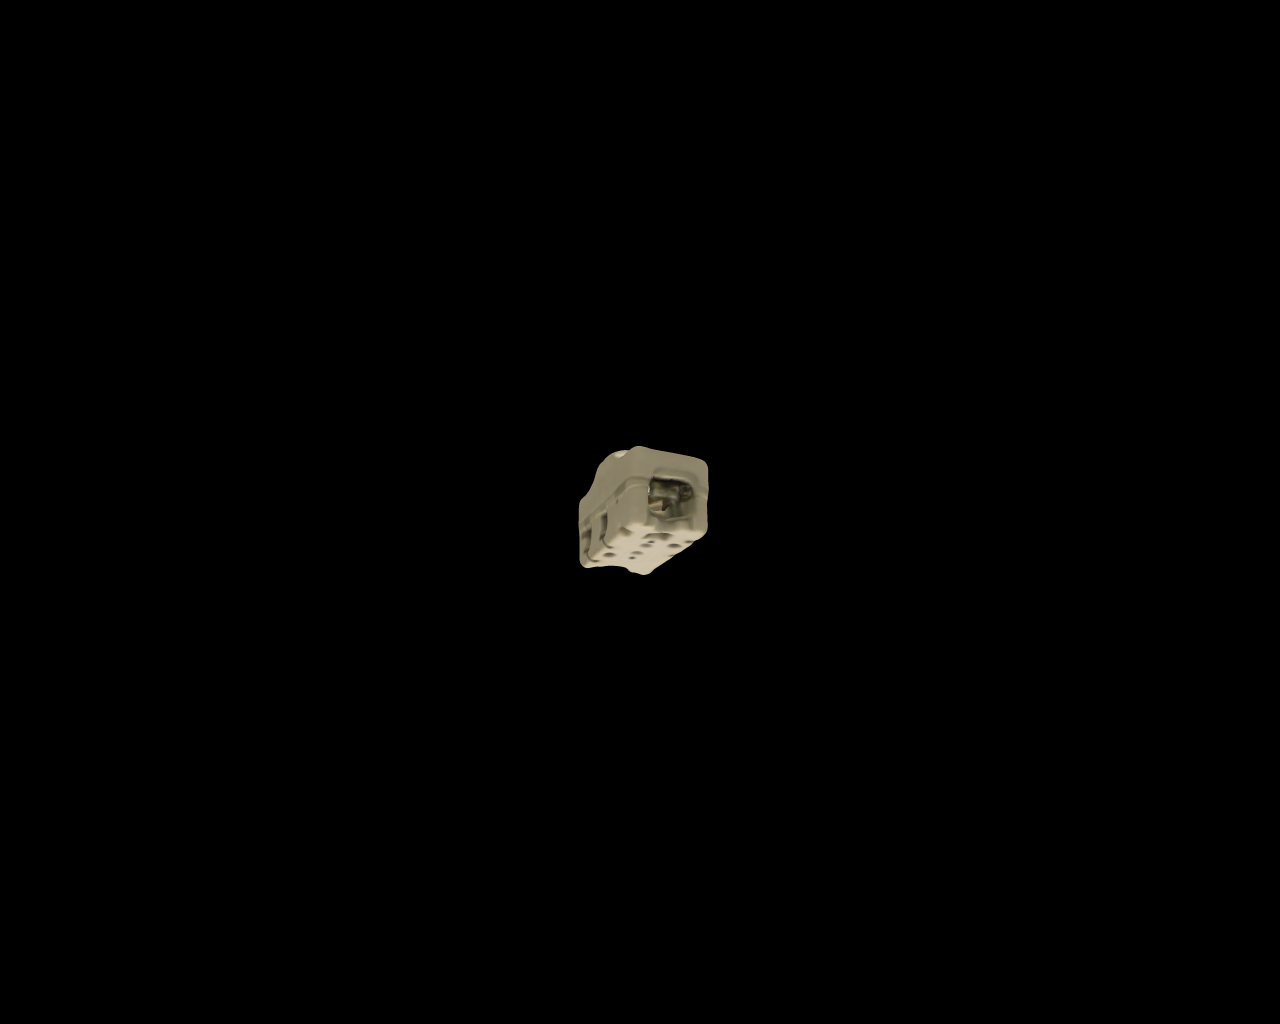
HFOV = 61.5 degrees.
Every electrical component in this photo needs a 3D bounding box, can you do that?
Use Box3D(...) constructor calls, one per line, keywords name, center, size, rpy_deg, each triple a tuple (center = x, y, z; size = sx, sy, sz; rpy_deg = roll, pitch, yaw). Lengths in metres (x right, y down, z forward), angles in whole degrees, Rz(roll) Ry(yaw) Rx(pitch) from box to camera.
Box3D(name="electrical component", center=(0.001, -0.003, 0.650), size=(0.050, 0.056, 0.089), rpy_deg=(9, -24, -22))
